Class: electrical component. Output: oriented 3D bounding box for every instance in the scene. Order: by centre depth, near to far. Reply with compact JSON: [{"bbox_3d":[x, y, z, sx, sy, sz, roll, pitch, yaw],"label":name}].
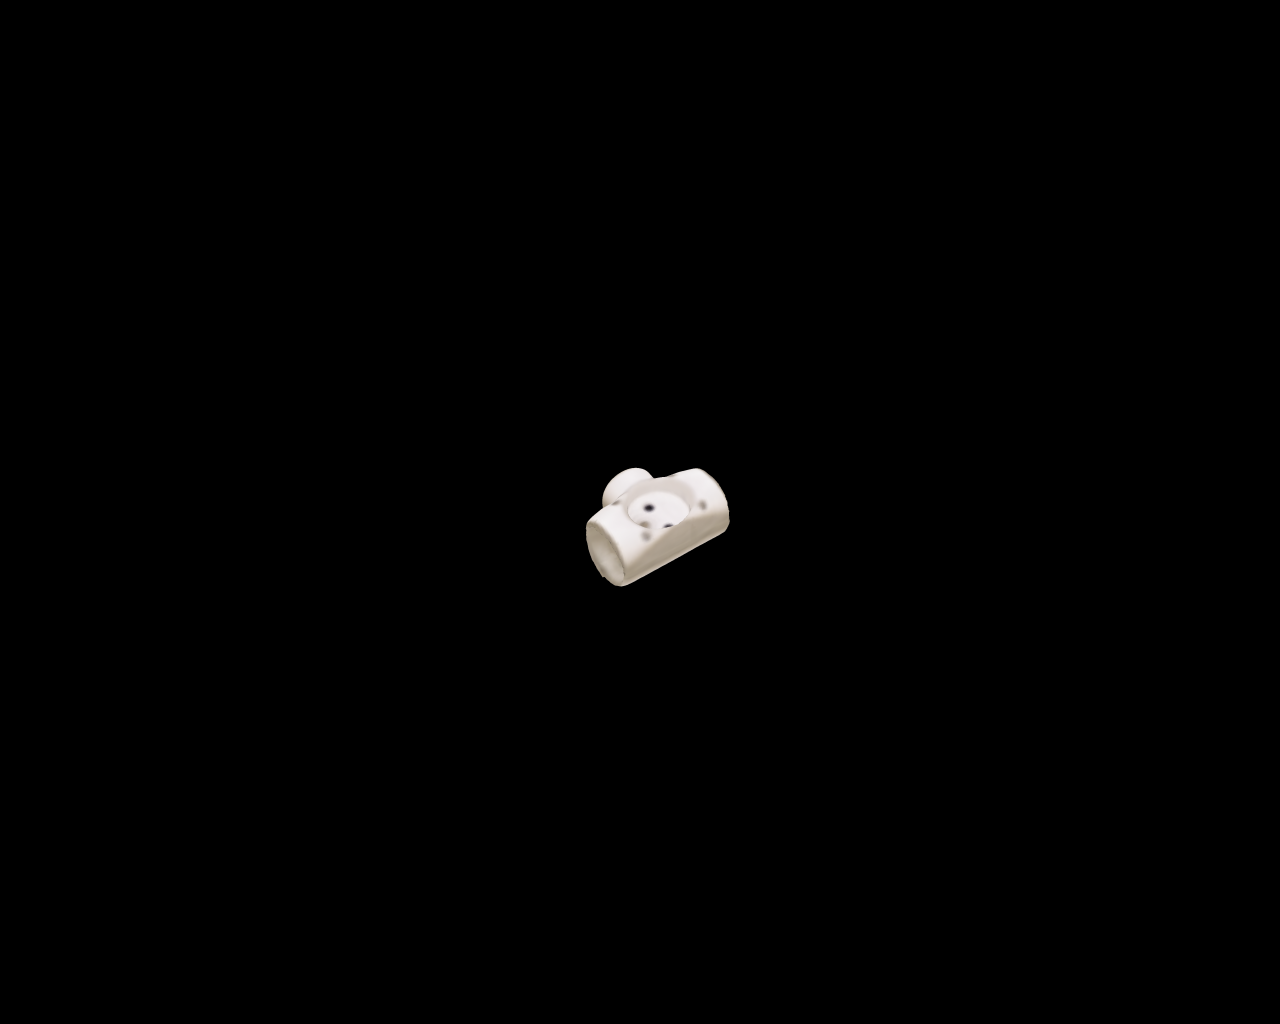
[{"bbox_3d":[0.001,-0.003,0.650,0.077,0.044,0.079,-27,53,-22],"label":"electrical component"}]
